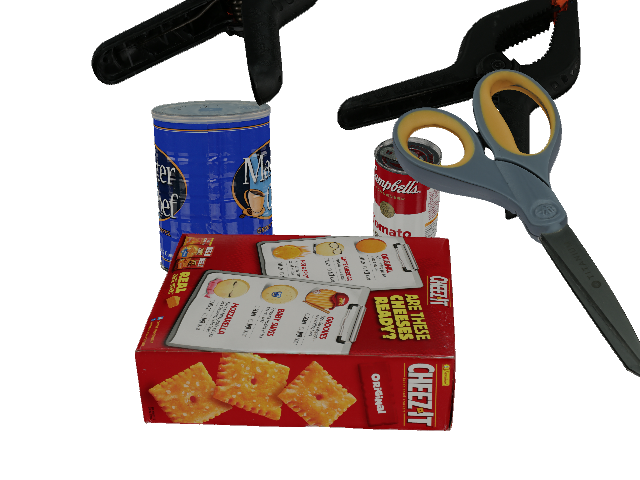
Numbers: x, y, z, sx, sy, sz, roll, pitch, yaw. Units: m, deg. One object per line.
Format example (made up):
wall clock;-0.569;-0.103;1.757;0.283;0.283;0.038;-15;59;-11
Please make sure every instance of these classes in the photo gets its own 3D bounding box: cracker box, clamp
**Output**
cracker box;-0.012;0.063;0.781;0.214;0.072;0.164;1;30;5
clamp;-0.041;-0.136;0.636;0.120;0.039;0.171;22;54;26
clamp;0.140;-0.113;0.809;0.165;0.209;0.036;39;-21;28

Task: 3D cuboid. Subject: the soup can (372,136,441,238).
soup can;0.088;-0.047;1.096;0.068;0.102;0.068;0;37;0

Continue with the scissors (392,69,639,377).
scissors;0.087;-0.012;0.512;0.096;0.201;0.016;-7;-43;6

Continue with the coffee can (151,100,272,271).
coffee can;-0.093;-0.048;0.939;0.103;0.140;0.103;-1;14;0
